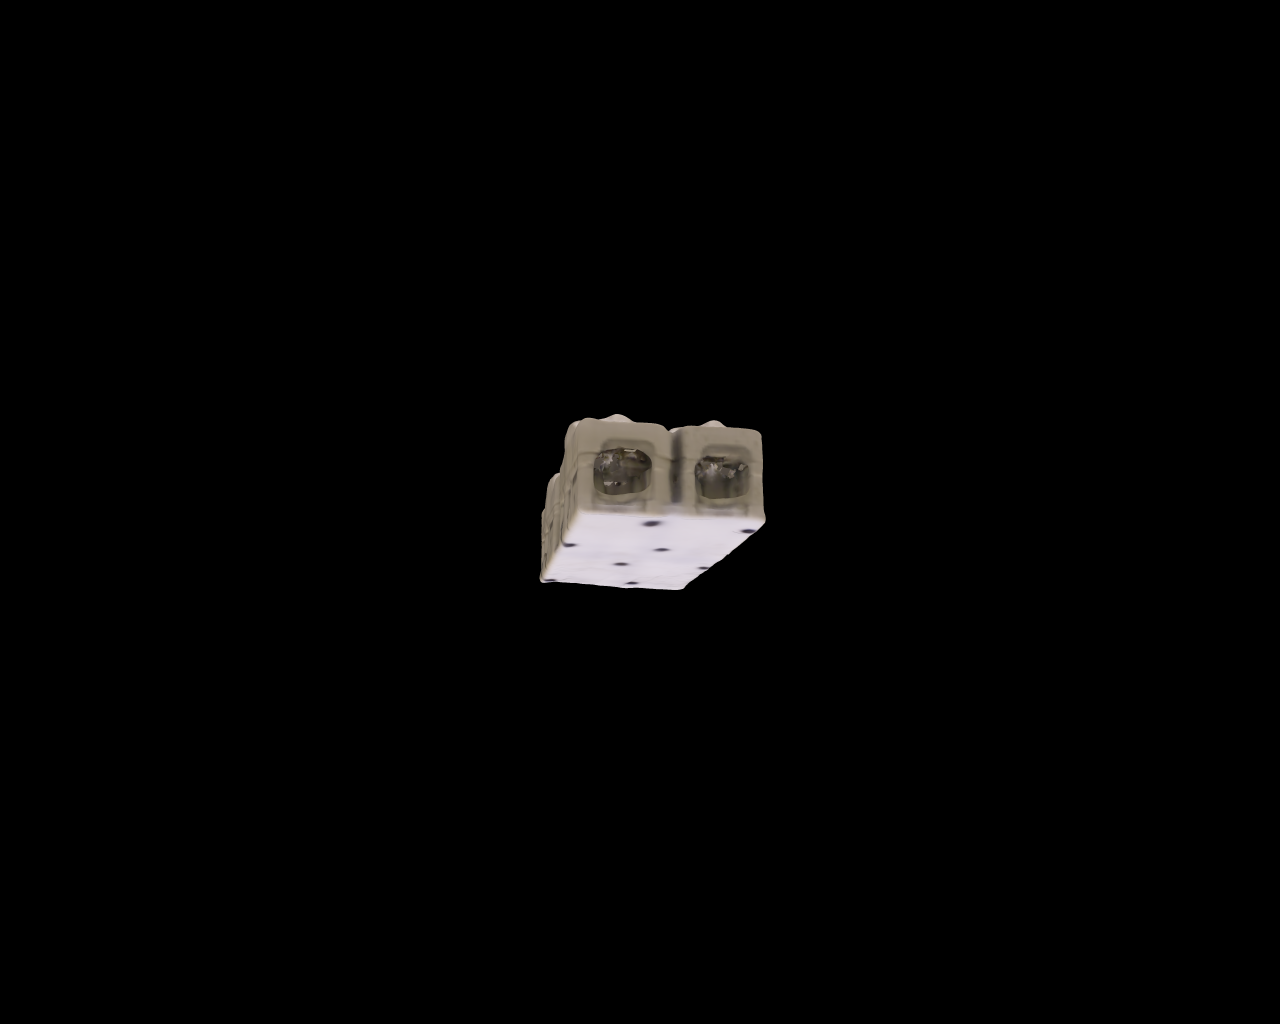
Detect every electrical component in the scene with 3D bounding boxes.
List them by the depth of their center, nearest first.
[{"bbox_3d":[0.001,-0.003,0.650,0.105,0.060,0.186,3,-16,-11],"label":"electrical component"}]
